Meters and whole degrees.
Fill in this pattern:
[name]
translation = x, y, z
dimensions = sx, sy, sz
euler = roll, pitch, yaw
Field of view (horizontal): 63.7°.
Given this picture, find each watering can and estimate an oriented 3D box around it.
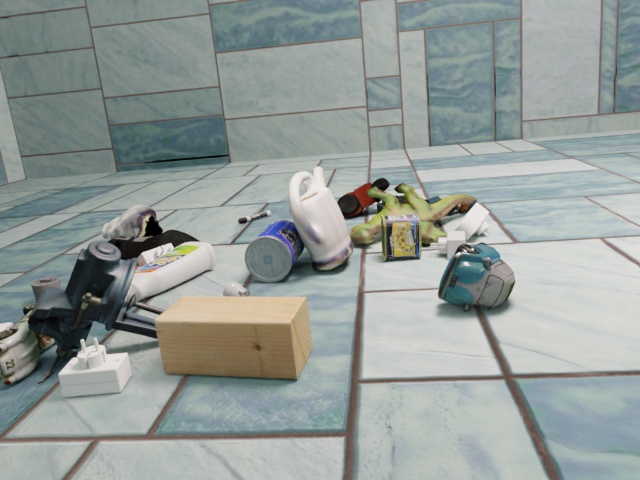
[watering can]
translation = 0.004, -0.060, 1.196
dimensions = 0.103, 0.223, 0.352
euler = -21, 11, 16

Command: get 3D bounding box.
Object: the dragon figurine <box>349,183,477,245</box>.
[dragon figurine]
translation = 0.259, -0.047, 1.330
dimensions = 0.411, 0.119, 0.248
euler = -7, 33, -8

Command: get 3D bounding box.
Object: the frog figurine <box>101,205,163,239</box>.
[frog figurine]
translation = -0.569, -0.050, 1.529
dimensions = 0.160, 0.120, 0.140
euler = 11, 39, 15
